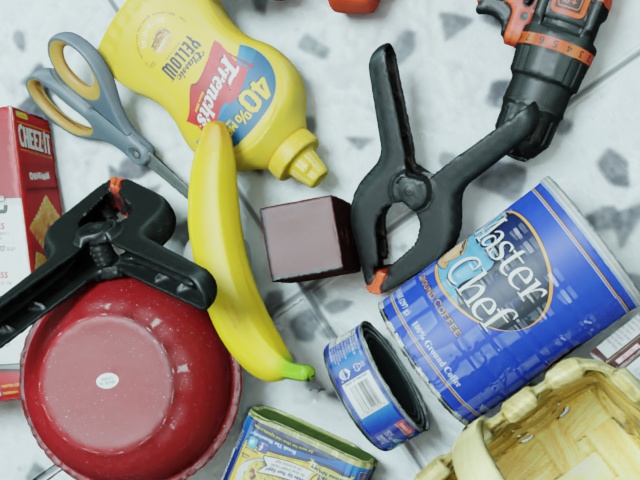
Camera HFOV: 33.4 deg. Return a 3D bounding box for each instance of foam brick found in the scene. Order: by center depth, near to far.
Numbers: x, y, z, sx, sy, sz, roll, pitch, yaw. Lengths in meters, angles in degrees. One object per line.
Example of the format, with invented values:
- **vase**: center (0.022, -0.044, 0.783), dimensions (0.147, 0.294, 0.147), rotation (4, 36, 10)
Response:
- **foam brick**: center (-0.005, 0.001, 0.746), dimensions (0.051, 0.078, 0.053), rotation (-11, 86, 11)

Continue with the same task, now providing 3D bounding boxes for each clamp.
- **clamp**: center (-0.156, 0.012, 0.720), dimensions (0.164, 0.210, 0.036), rotation (-16, 116, -3)
- **clamp**: center (0.077, -0.038, 0.726), dimensions (0.120, 0.039, 0.171), rotation (19, 112, 25)

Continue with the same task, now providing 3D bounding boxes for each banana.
- **banana**: center (-0.055, 0.017, 0.717), dimensions (0.070, 0.037, 0.198), rotation (-35, 66, 31)

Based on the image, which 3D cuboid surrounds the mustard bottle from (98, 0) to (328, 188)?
- **mustard bottle**: center (-0.068, -0.107, 0.775), dimensions (0.192, 0.058, 0.096), rotation (43, 101, 11)

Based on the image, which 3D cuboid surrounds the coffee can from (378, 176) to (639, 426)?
- **coffee can**: center (0.124, 0.040, 0.700), dimensions (0.140, 0.102, 0.103), rotation (-37, 80, 9)

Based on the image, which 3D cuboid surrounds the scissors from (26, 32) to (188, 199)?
- **scissors**: center (-0.137, -0.084, 0.788), dimensions (0.202, 0.016, 0.096), rotation (30, 137, 15)

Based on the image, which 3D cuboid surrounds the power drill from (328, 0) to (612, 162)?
- **power drill**: center (0.104, -0.166, 0.739), dimensions (0.188, 0.057, 0.184), rotation (22, 93, 11)

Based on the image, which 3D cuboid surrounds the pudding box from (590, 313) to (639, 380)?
- **pudding box**: center (0.243, 0.087, 0.679), dimensions (0.090, 0.039, 0.113), rotation (-40, 109, 4)

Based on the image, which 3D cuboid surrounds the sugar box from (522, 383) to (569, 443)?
- **sugar box**: center (0.144, 0.195, 0.718), dimensions (0.093, 0.048, 0.176), rotation (27, 90, 13)

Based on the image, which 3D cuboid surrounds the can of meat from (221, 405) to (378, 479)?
- **can of meat**: center (-0.019, 0.174, 0.752), dimensions (0.102, 0.057, 0.084), rotation (22, 91, 13)

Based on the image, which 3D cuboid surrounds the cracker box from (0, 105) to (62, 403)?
- **cracker box**: center (-0.279, 0.021, 0.814), dimensions (0.164, 0.072, 0.214), rotation (-9, 84, 12)

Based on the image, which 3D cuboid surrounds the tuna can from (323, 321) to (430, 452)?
- **tuna can**: center (0.038, 0.100, 0.726), dimensions (0.034, 0.086, 0.086), rotation (-32, 81, 11)

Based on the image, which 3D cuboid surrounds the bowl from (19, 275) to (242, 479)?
- **bowl**: center (-0.136, 0.095, 0.721), dimensions (0.162, 0.055, 0.162), rotation (0, 87, 7)
